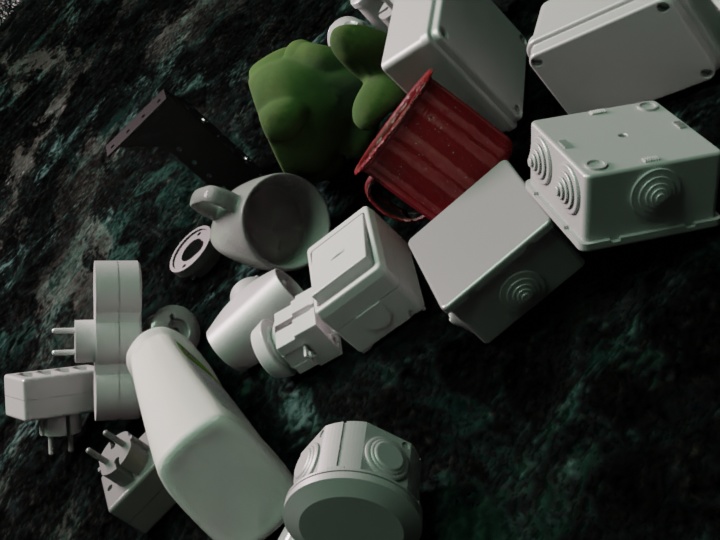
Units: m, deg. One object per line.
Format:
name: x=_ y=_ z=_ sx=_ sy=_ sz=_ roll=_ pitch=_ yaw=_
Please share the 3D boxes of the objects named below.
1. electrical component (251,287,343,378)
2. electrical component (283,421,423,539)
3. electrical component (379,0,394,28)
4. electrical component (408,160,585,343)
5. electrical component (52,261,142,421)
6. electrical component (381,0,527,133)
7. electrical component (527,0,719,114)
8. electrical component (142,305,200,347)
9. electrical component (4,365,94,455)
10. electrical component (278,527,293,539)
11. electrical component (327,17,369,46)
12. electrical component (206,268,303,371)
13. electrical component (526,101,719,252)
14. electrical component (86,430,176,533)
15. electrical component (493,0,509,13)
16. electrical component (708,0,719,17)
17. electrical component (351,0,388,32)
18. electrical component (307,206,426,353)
electrical component: x=-0.048 y=0.051 z=0.808 sx=0.055 sy=0.048 sz=0.066 roll=-30 pitch=35 yaw=14
electrical component: x=-0.002 y=0.132 z=0.629 sx=0.080 sy=0.080 sz=0.051 roll=-29 pitch=30 yaw=28
electrical component: x=0.043 y=-0.228 z=0.975 sx=0.047 sy=0.077 sz=0.065 roll=-27 pitch=37 yaw=31
electrical component: x=0.089 y=-0.011 z=0.704 sx=0.100 sy=0.048 sz=0.099 roll=-41 pitch=32 yaw=11
electrical component: x=-0.227 y=0.061 z=0.924 sx=0.052 sy=0.074 sz=0.138 roll=-167 pitch=77 yaw=-73
electrical component: x=0.076 y=-0.168 z=0.838 sx=0.056 sy=0.109 sz=0.108 roll=-27 pitch=37 yaw=35
electrical component: x=0.179 y=-0.154 z=0.725 sx=0.113 sy=0.078 sz=0.057 roll=-18 pitch=39 yaw=40
electrical component: x=-0.175 y=0.059 z=0.956 sx=0.062 sy=0.048 sz=0.048 roll=-20 pitch=40 yaw=52
electrical component: x=-0.273 y=0.130 z=0.978 sx=0.047 sy=0.083 sz=0.075 roll=1 pitch=94 yaw=51
electrical component: x=-0.040 y=0.181 z=0.662 sx=0.035 sy=0.035 sz=0.061 roll=7 pitch=62 yaw=53
electrical component: x=-0.013 y=-0.234 z=1.082 sx=0.043 sy=0.043 sz=0.062 roll=-47 pitch=29 yaw=2
electrical component: x=-0.084 y=0.031 z=0.873 sx=0.077 sy=0.044 sz=0.079 roll=-42 pitch=31 yaw=10
electrical component: x=0.154 y=-0.059 z=0.636 sx=0.100 sy=0.048 sz=0.099 roll=-11 pitch=32 yaw=-10
electrical component: x=-0.173 y=0.149 z=0.821 sx=0.065 sy=0.077 sz=0.047 roll=-46 pitch=31 yaw=4
electrical component: x=0.097 y=-0.238 z=0.922 sx=0.047 sy=0.076 sz=0.083 roll=25 pitch=110 yaw=61
electrical component: x=0.277 y=-0.163 z=0.635 sx=0.109 sy=0.056 sz=0.108 roll=-37 pitch=33 yaw=18
electrical component: x=0.044 y=-0.301 z=1.074 sx=0.113 sy=0.057 sz=0.078 roll=-33 pitch=34 yaw=23
electrical component: x=0.000 y=0.000 z=0.789 sx=0.062 sy=0.061 sz=0.096 roll=-37 pitch=33 yaw=18
